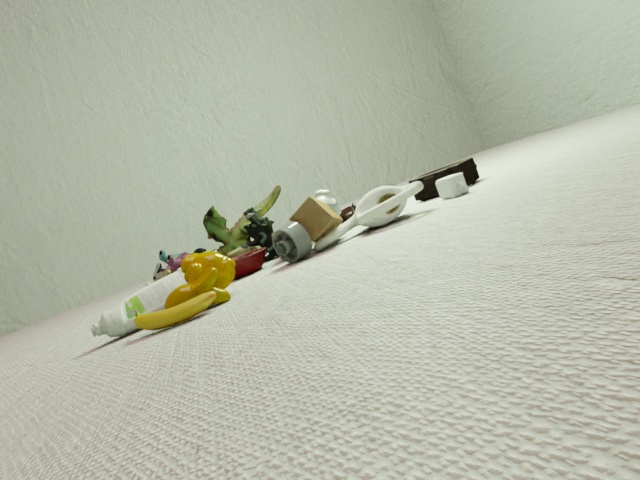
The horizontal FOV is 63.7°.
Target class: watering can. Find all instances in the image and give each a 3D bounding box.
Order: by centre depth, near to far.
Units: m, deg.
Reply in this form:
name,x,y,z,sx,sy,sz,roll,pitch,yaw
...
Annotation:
name,x,y,z,sx,sy,sz,roll,pitch,yaw
watering can,0.138,-0.076,1.479,0.346,0.104,0.225,-30,3,7

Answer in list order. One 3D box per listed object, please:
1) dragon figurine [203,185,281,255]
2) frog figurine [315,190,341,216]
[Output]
name,x,y,z,sx,sy,sz,roll,pitch,yaw
dragon figurine,-0.323,-0.053,1.963,0.242,0.407,0.123,18,10,-16
frog figurine,0.005,-0.088,1.755,0.137,0.159,0.123,-21,2,-4
